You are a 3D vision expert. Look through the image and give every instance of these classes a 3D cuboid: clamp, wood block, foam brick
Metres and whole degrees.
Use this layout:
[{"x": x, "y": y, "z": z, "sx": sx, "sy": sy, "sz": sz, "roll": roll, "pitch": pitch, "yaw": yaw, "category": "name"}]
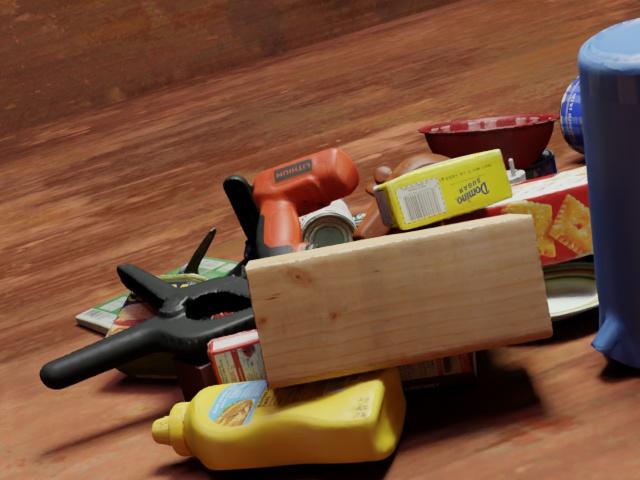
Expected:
[{"x": -0.063, "y": 0.019, "z": 1.107, "sx": 0.039, "sy": 0.120, "sz": 0.171, "roll": 1, "pitch": -22, "yaw": 25, "category": "clamp"}, {"x": 0.055, "y": 0.042, "z": 0.789, "sx": 0.206, "sy": 0.090, "sz": 0.091, "roll": -11, "pitch": 3, "yaw": -1, "category": "wood block"}, {"x": -0.128, "y": 0.074, "z": 0.913, "sx": 0.210, "sy": 0.036, "sz": 0.164, "roll": -1, "pitch": 35, "yaw": 29, "category": "clamp"}, {"x": -0.077, "y": 0.112, "z": 0.911, "sx": 0.078, "sy": 0.051, "sz": 0.053, "roll": -25, "pitch": 20, "yaw": -29, "category": "foam brick"}]

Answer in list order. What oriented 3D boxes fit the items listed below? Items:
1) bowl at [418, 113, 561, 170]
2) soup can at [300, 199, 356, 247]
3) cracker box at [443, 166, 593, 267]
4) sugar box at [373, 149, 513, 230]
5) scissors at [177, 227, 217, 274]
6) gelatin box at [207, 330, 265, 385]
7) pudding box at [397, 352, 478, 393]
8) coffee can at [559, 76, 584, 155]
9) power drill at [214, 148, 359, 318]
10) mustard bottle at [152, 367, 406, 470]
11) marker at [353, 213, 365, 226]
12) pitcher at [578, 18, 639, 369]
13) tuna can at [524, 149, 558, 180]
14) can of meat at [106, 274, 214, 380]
[{"x": 0.194, "y": -0.108, "z": 1.216, "sx": 0.162, "sy": 0.055, "sz": 0.162, "roll": -6, "pitch": 10, "yaw": 1, "category": "bowl"}, {"x": 0.006, "y": -0.012, "z": 1.197, "sx": 0.068, "sy": 0.068, "sz": 0.102, "roll": -15, "pitch": 18, "yaw": 0, "category": "soup can"}, {"x": 0.245, "y": -0.027, "z": 0.971, "sx": 0.214, "sy": 0.072, "sz": 0.163, "roll": -13, "pitch": 6, "yaw": 34, "category": "cracker box"}, {"x": 0.099, "y": -0.040, "z": 0.904, "sx": 0.093, "sy": 0.048, "sz": 0.176, "roll": -16, "pitch": -1, "yaw": 0, "category": "sugar box"}, {"x": -0.119, "y": 0.036, "z": 1.073, "sx": 0.096, "sy": 0.016, "sz": 0.202, "roll": -3, "pitch": -26, "yaw": -40, "category": "scissors"}, {"x": -0.038, "y": 0.107, "z": 0.860, "sx": 0.089, "sy": 0.073, "sz": 0.030, "roll": -16, "pitch": 16, "yaw": 0, "category": "gelatin box"}, {"x": 0.083, "y": 0.085, "z": 0.882, "sx": 0.090, "sy": 0.039, "sz": 0.113, "roll": -10, "pitch": 19, "yaw": 9, "category": "pudding box"}, {"x": 0.369, "y": -0.147, "z": 1.258, "sx": 0.102, "sy": 0.103, "sz": 0.141, "roll": -24, "pitch": 19, "yaw": -27, "category": "coffee can"}, {"x": -0.006, "y": 0.001, "z": 0.989, "sx": 0.185, "sy": 0.057, "sz": 0.187, "roll": -16, "pitch": 43, "yaw": 22, "category": "power drill"}, {"x": -0.037, "y": 0.135, "z": 0.794, "sx": 0.192, "sy": 0.058, "sz": 0.096, "roll": -8, "pitch": 17, "yaw": 19, "category": "mustard bottle"}, {"x": 0.063, "y": -0.025, "z": 1.270, "sx": 0.121, "sy": 0.020, "sz": 0.020, "roll": -12, "pitch": 18, "yaw": 9, "category": "marker"}, {"x": 0.264, "y": -0.037, "z": 0.772, "sx": 0.145, "sy": 0.243, "sz": 0.149, "roll": -1, "pitch": 27, "yaw": 27, "category": "pitcher"}, {"x": 0.240, "y": -0.080, "z": 1.273, "sx": 0.086, "sy": 0.034, "sz": 0.086, "roll": -14, "pitch": 17, "yaw": 4, "category": "tuna can"}, {"x": -0.148, "y": 0.083, "z": 1.007, "sx": 0.102, "sy": 0.057, "sz": 0.084, "roll": -3, "pitch": 47, "yaw": 34, "category": "can of meat"}]
